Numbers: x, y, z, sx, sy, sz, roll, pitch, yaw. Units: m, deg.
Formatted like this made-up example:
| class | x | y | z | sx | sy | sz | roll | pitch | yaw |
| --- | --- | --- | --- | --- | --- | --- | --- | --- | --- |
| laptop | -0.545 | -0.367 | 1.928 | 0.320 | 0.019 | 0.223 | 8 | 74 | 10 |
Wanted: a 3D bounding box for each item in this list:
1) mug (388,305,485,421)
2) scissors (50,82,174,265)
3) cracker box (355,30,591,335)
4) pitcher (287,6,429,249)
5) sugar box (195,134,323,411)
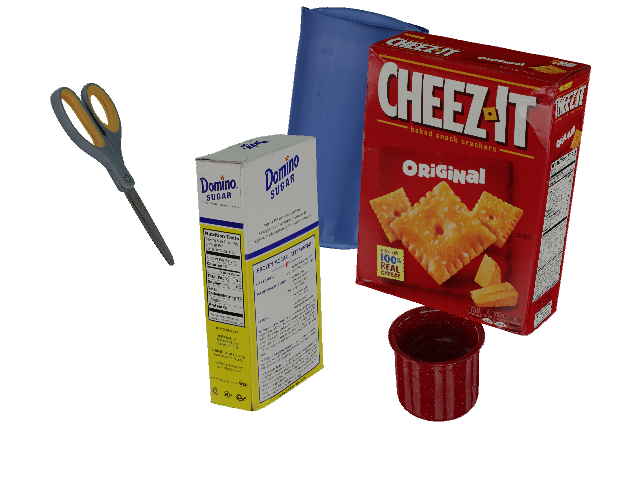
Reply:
| class | x | y | z | sx | sy | sz | roll | pitch | yaw |
| --- | --- | --- | --- | --- | --- | --- | --- | --- | --- |
| mug | 0.119 | 0.116 | 1.059 | 0.093 | 0.081 | 0.117 | 7 | 36 | 18 |
| scissors | -0.195 | -0.075 | 1.063 | 0.016 | 0.201 | 0.096 | -24 | 27 | 25 |
| cracker box | 0.116 | -0.046 | 0.861 | 0.164 | 0.214 | 0.072 | 18 | 29 | 30 |
| pitcher | 0.033 | -0.116 | 1.113 | 0.145 | 0.243 | 0.149 | 9 | 16 | -3 |
| sugar box | -0.040 | 0.020 | 0.741 | 0.048 | 0.176 | 0.093 | 6 | 18 | 31 |
